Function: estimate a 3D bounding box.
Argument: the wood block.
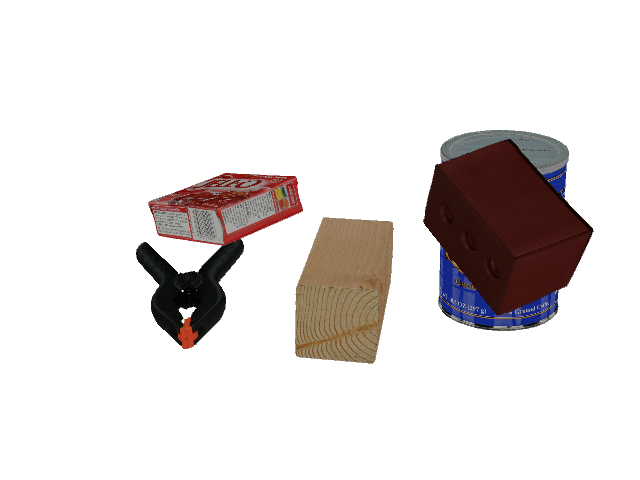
[{"bbox_3d":[0.031,0.052,1.239,0.091,0.090,0.206,4,23,7],"label":"wood block"}]

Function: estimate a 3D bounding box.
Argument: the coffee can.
[{"bbox_3d":[0.150,-0.010,0.888,0.103,0.140,0.103,-2,23,0],"label":"coffee can"}]

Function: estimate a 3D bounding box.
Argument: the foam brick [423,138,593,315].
[{"bbox_3d":[0.102,-0.008,0.595,0.051,0.078,0.053,-21,-35,-22],"label":"foam brick"}]

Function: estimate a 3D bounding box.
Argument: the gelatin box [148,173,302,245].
[{"bbox_3d":[-0.069,-0.025,0.766,0.073,0.030,0.089,-24,20,-36],"label":"gelatin box"}]

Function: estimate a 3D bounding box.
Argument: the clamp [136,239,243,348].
[{"bbox_3d":[-0.132,0.048,1.154,0.120,0.039,0.171,-15,40,-5],"label":"clamp"}]
